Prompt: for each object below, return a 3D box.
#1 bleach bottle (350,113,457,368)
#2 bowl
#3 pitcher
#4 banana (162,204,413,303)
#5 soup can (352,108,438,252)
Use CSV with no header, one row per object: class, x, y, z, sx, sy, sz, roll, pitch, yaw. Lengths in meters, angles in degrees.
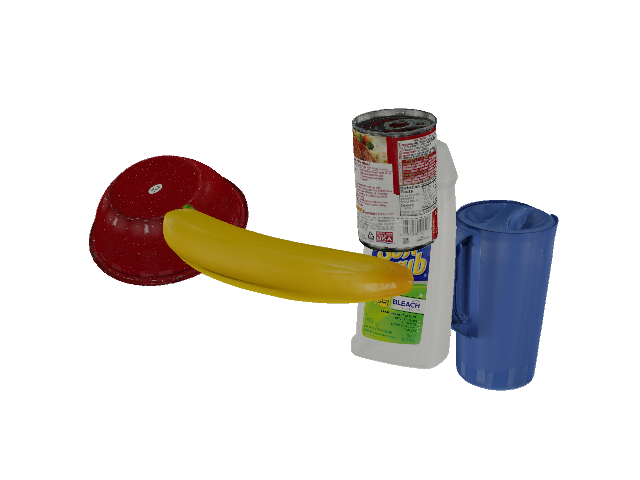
bleach bottle,0.084,-0.003,1.064,0.103,0.251,0.068,9,18,26
bowl,-0.154,-0.032,1.035,0.162,0.162,0.055,0,-44,13
pitcher,0.234,0.076,1.434,0.149,0.243,0.145,4,20,8
banana,-0.037,0.007,0.703,0.198,0.037,0.069,18,36,31
soup can,0.062,-0.049,0.867,0.068,0.102,0.068,-3,22,1
